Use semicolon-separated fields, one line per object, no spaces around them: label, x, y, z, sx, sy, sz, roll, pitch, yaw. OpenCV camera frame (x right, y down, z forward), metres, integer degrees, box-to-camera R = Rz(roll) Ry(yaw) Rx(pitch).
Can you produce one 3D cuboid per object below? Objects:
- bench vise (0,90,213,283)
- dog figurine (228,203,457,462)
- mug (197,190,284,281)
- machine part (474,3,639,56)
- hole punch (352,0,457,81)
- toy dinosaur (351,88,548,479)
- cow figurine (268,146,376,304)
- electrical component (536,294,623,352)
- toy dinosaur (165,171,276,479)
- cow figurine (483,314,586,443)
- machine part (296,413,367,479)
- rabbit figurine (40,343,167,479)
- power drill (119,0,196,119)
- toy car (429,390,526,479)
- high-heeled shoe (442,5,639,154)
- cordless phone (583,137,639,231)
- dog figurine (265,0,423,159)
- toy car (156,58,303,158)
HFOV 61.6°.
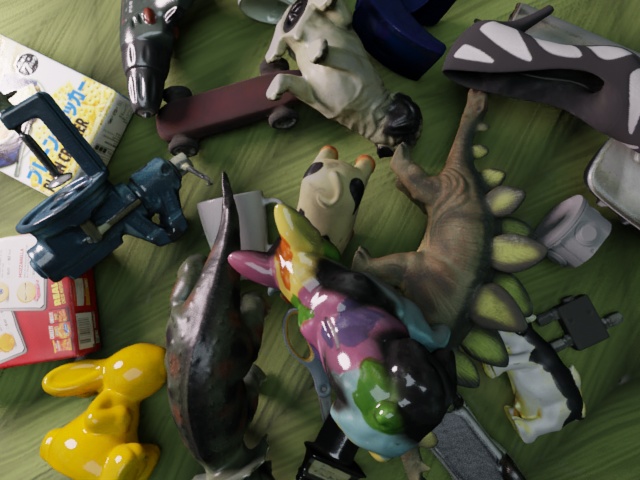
bench vise;-0.268;-0.075;0.618;0.224;0.129;0.240;-36;117;-7
dog figurine;0.012;0.071;0.500;0.219;0.191;0.108;41;111;-6
mug;-0.090;-0.005;0.674;0.110;0.081;0.107;-10;96;1
machine part;0.299;-0.217;0.649;0.243;0.079;0.079;26;89;6
hole punch;0.096;-0.256;0.646;0.116;0.142;0.092;9;91;-6
toy dinosaur;0.137;0.051;0.606;0.199;0.105;0.471;15;86;23
cow figurine;-0.001;-0.002;0.634;0.086;0.127;0.194;22;120;8
electrical component;0.316;0.098;0.655;0.094;0.021;0.063;-25;84;3
toy dinosaur;-0.113;0.143;0.582;0.131;0.192;0.404;-6;109;-4
cow figurine;0.244;0.139;0.633;0.098;0.068;0.167;-21;81;6
machine part;0.030;0.241;0.656;0.084;0.039;0.138;23;92;-3
rabbit figurine;-0.254;0.206;0.669;0.163;0.121;0.173;21;75;15
power drill;-0.167;-0.285;0.660;0.207;0.086;0.232;-25;67;35
toy car;0.169;0.244;0.643;0.073;0.056;0.202;-40;83;8
high-heeled shoe;0.253;-0.150;0.578;0.145;0.086;0.249;-35;76;-3
cordless phone;0.356;-0.036;0.575;0.147;0.184;0.088;39;127;6
dog figurine;0.042;-0.204;0.659;0.190;0.121;0.172;21;66;-35
toy car;-0.114;-0.169;0.694;0.202;0.053;0.089;-14;73;7
